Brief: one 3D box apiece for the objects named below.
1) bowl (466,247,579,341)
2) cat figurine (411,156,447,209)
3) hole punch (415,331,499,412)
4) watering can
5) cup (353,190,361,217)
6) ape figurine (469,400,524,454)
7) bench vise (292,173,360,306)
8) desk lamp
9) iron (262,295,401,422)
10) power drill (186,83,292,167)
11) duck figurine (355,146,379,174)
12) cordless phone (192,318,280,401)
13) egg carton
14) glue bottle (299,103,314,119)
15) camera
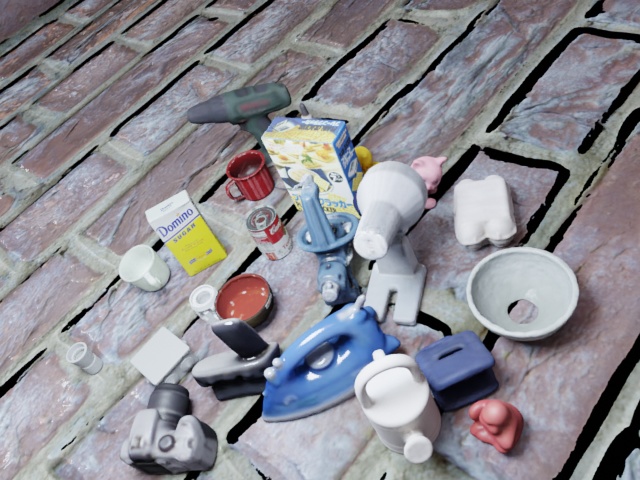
[{"bbox_3d":[0.320,0.097,0.908,0.167,0.075,0.167,-11,49,13],"label":"bowl"},{"bbox_3d":[0.186,-0.120,1.115,0.127,0.118,0.067,-3,51,20],"label":"cat figurine"},{"bbox_3d":[0.202,0.189,0.868,0.108,0.091,0.101,-25,47,1],"label":"hole punch"},{"bbox_3d":[0.111,0.225,0.804,0.101,0.194,0.172,-40,49,-13],"label":"watering can"},{"bbox_3d":[0.116,-0.046,1.097,0.091,0.095,0.118,-4,51,19],"label":"cup"},{"bbox_3d":[0.245,0.252,0.797,0.076,0.092,0.077,-20,47,5],"label":"ape figurine"},{"bbox_3d":[0.020,-0.001,1.013,0.121,0.220,0.207,-25,47,1],"label":"bench vise"},{"bbox_3d":[0.119,0.004,0.972,0.117,0.214,0.203,0,52,23],"label":"desk lamp"},{"bbox_3d":[-0.006,0.190,0.917,0.258,0.142,0.118,-34,47,-7],"label":"iron"},{"bbox_3d":[-0.161,-0.257,1.309,0.229,0.209,0.075,-25,47,1],"label":"power drill"},{"bbox_3d":[0.096,-0.156,1.203,0.077,0.086,0.104,-39,48,-12],"label":"duck figurine"},{"bbox_3d":[-0.157,0.184,0.954,0.147,0.185,0.094,-16,48,9],"label":"cordless phone"},{"bbox_3d":[0.298,-0.052,1.046,0.107,0.070,0.150,-8,50,16],"label":"egg carton"},{"bbox_3d":[-0.012,-0.228,1.248,0.037,0.173,0.078,-21,47,5],"label":"glue bottle"},{"bbox_3d":[-0.249,0.306,0.947,0.143,0.101,0.137,-9,49,15],"label":"camera"}]
